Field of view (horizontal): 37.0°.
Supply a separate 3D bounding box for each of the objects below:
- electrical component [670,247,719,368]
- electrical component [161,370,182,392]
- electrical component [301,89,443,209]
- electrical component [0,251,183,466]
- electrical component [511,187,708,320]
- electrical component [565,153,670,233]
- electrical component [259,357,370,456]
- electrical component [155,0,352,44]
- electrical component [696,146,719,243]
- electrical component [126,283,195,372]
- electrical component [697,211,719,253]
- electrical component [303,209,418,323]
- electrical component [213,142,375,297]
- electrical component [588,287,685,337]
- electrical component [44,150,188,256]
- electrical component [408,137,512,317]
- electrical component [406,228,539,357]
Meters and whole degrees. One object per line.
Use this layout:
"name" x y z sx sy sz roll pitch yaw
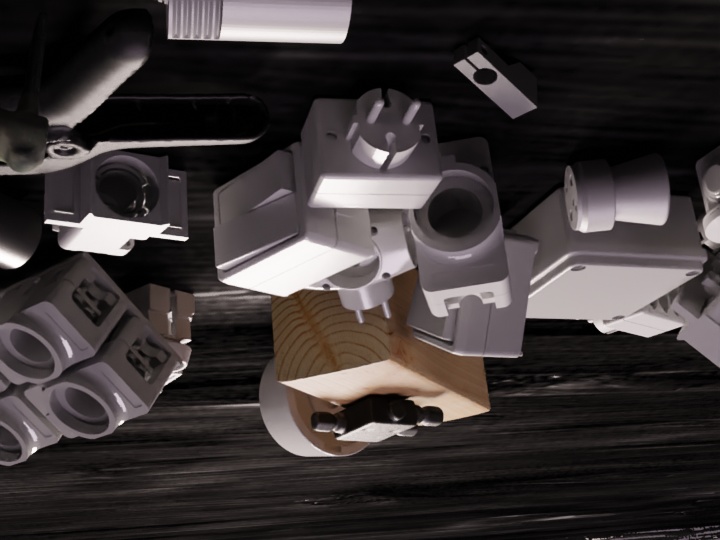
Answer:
"electrical component" 0.275 0.019 0.770 0.063 0.079 0.121 -56 170 31
"electrical component" -0.207 0.083 0.873 0.079 0.063 0.121 8 155 -33
"electrical component" 0.010 -0.069 0.559 0.066 0.047 0.076 0 158 -15
"electrical component" -0.234 0.071 0.764 0.186 0.060 0.105 -21 118 34
"electrical component" 0.161 -0.009 0.746 0.109 0.056 0.108 2 158 -21
"electrical component" 0.157 -0.047 0.661 0.055 0.045 0.045 -6 159 1
"electrical component" -0.038 0.112 0.943 0.108 0.108 0.060 11 159 -38
"electrical component" -0.047 -0.113 0.430 0.081 0.043 0.043 -1 159 -13
"electrical component" 0.253 -0.050 0.672 0.080 0.051 0.080 -5 159 -2
"electrical component" -0.151 0.045 0.800 0.048 0.055 0.066 -21 155 34
"electrical component" 0.254 -0.033 0.734 0.040 0.040 0.046 -3 164 -7
"electrical component" 0.000 0.000 0.706 0.077 0.044 0.079 -11 116 12
"electrical component" -0.048 -0.027 0.632 0.061 0.061 0.096 15 151 -43
"electrical component" 0.211 0.029 0.872 0.066 0.047 0.077 14 152 -42
"electrical component" -0.141 -0.037 0.607 0.081 0.042 0.064 8 159 -31
"electrical component" 0.057 -0.026 0.624 0.050 0.089 0.055 -9 159 7
"electrical component" 0.073 0.006 0.719 0.061 0.096 0.062 4 -174 -26
